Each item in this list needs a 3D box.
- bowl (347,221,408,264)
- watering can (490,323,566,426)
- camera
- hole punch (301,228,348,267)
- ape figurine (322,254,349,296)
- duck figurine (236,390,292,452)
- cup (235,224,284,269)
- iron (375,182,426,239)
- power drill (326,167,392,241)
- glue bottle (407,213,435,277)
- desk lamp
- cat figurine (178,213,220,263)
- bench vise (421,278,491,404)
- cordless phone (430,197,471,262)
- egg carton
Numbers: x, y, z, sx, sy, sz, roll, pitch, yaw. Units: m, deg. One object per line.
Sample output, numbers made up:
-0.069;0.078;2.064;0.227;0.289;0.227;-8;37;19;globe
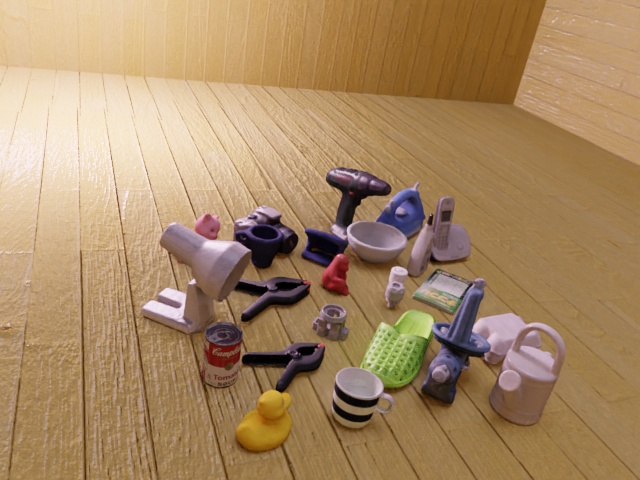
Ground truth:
0.149;0.016;1.553;0.167;0.075;0.167;8;27;-4;bowl
0.393;0.247;1.073;0.100;0.194;0.173;20;29;18;watering can
-0.134;-0.021;1.497;0.136;0.101;0.143;28;32;31;camera
0.014;0.005;1.509;0.108;0.091;0.101;20;29;18;hole punch
0.046;0.077;1.383;0.076;0.092;0.078;20;29;17;ape figurine
-0.088;0.289;0.941;0.105;0.086;0.077;-17;38;-41;duck figurine
-0.154;0.020;1.417;0.118;0.095;0.091;5;28;-10;cup
0.227;-0.080;1.692;0.118;0.141;0.259;25;31;25;iron
0.099;-0.103;1.617;0.076;0.208;0.228;-15;37;-40;power drill
0.274;0.009;1.505;0.037;0.173;0.078;25;31;26;glue bottle
-0.248;0.078;1.146;0.203;0.213;0.118;17;28;13;desk lamp
-0.297;-0.016;1.411;0.128;0.118;0.067;-14;36;-38;cat figurine
0.277;0.195;1.102;0.121;0.220;0.207;13;28;5;bench vise
0.368;-0.035;1.607;0.148;0.185;0.093;-7;32;-30;cordless phone
0.409;0.218;1.269;0.151;0.069;0.107;-5;31;-28;egg carton
